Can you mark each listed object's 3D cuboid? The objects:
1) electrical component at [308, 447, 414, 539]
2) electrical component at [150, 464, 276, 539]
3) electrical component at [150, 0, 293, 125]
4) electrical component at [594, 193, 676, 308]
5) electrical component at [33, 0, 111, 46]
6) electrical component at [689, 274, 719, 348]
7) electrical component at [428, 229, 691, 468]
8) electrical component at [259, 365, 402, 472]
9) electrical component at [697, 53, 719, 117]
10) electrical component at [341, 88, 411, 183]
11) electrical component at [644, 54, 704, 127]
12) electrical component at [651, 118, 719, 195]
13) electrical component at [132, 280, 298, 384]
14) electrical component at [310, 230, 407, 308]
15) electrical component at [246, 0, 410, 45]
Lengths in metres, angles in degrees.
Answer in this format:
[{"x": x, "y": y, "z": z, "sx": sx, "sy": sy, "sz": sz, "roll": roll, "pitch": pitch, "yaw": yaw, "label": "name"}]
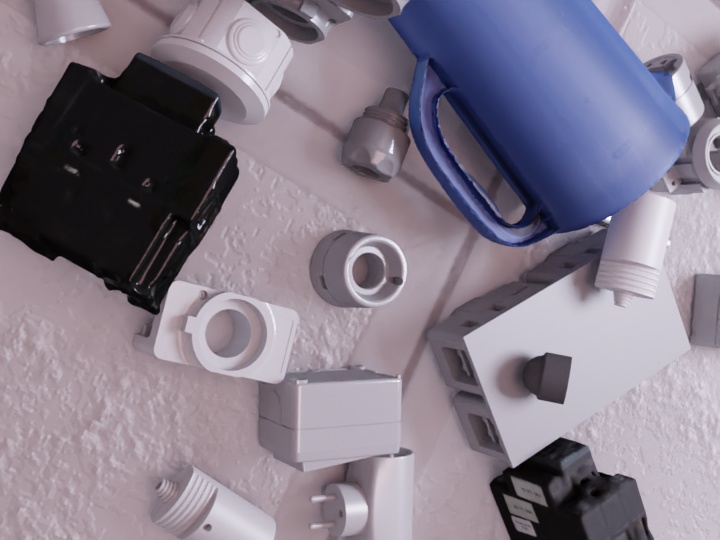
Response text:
[{"x": 0.000, "y": 0.166, "z": 0.752, "sx": 0.079, "sy": 0.044, "sz": 0.077, "roll": 0, "pitch": 92, "yaw": -28, "label": "electrical component"}, {"x": -0.099, "y": 0.160, "z": 0.700, "sx": 0.081, "sy": 0.043, "sz": 0.043, "roll": 39, "pitch": 75, "yaw": -24, "label": "electrical component"}, {"x": -0.086, "y": -0.132, "z": 0.675, "sx": 0.080, "sy": 0.080, "sz": 0.051, "roll": 36, "pitch": 70, "yaw": -25, "label": "electrical component"}, {"x": 0.198, "y": -0.013, "z": 0.779, "sx": 0.043, "sy": 0.043, "sz": 0.081, "roll": 17, "pitch": 85, "yaw": -27, "label": "electrical component"}, {"x": -0.179, "y": -0.167, "z": 0.643, "sx": 0.045, "sy": 0.045, "sz": 0.055, "roll": -20, "pitch": 101, "yaw": -26, "label": "electrical component"}, {"x": 0.339, "y": 0.039, "z": 0.916, "sx": 0.096, "sy": 0.061, "sz": 0.061, "roll": 6, "pitch": 90, "yaw": -28, "label": "electrical component"}, {"x": 0.151, "y": 0.053, "z": 0.818, "sx": 0.186, "sy": 0.060, "sz": 0.105, "roll": -28, "pitch": 105, "yaw": -24, "label": "electrical component"}, {"x": -0.015, "y": 0.099, "z": 0.732, "sx": 0.096, "sy": 0.062, "sz": 0.061, "roll": 0, "pitch": 92, "yaw": -28, "label": "electrical component"}, {"x": 0.341, "y": -0.130, "z": 0.909, "sx": 0.079, "sy": 0.063, "sz": 0.121, "roll": -39, "pitch": 109, "yaw": -21, "label": "electrical component"}, {"x": 0.015, "y": -0.096, "z": 0.749, "sx": 0.043, "sy": 0.043, "sz": 0.062, "roll": 27, "pitch": 79, "yaw": -26, "label": "electrical component"}, {"x": 0.243, "y": -0.138, "z": 0.863, "sx": 0.055, "sy": 0.055, "sz": 0.047, "roll": -45, "pitch": 115, "yaw": -19, "label": "electrical component"}, {"x": 0.281, "y": -0.094, "z": 0.882, "sx": 0.078, "sy": 0.057, "sz": 0.058, "roll": -37, "pitch": 108, "yaw": -22, "label": "electrical component"}, {"x": -0.091, "y": 0.039, "z": 0.692, "sx": 0.089, "sy": 0.056, "sz": 0.050, "roll": 16, "pitch": 85, "yaw": -28, "label": "electrical component"}, {"x": 0.000, "y": 0.000, "z": 0.743, "sx": 0.055, "sy": 0.047, "sz": 0.055, "roll": -1, "pitch": 93, "yaw": -28, "label": "electrical component"}, {"x": -0.035, "y": -0.195, "z": 0.637, "sx": 0.105, "sy": 0.186, "sz": 0.060, "roll": 28, "pitch": 80, "yaw": -26, "label": "electrical component"}]
